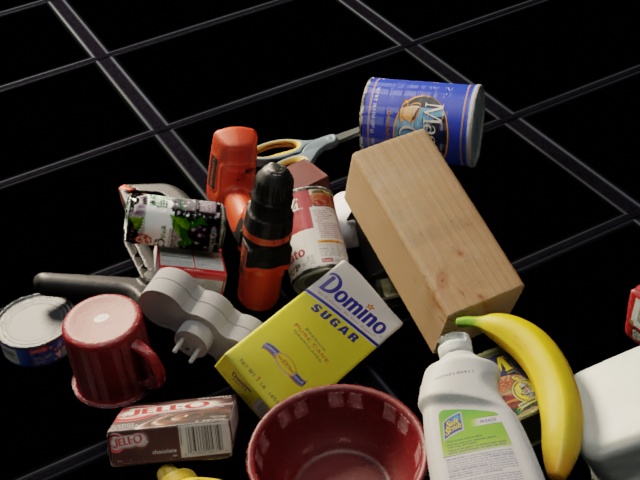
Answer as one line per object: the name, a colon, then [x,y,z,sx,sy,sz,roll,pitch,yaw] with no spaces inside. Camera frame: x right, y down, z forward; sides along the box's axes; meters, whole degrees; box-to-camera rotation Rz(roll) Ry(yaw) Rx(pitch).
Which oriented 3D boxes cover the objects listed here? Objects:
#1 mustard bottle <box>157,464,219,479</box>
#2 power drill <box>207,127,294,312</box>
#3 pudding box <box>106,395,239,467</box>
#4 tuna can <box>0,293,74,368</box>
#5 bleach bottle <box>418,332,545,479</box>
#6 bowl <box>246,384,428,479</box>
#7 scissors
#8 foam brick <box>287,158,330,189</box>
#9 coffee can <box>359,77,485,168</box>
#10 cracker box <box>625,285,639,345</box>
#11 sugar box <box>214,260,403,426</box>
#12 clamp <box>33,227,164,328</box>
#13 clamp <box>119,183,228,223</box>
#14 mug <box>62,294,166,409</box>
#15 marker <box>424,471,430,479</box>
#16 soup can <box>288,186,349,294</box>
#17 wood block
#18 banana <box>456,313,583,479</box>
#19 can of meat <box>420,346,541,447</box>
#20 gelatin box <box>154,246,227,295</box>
mustard bottle: [-0.090,0.256,0.898,0.096,0.058,0.192,-24,42,-22]
power drill: [-0.076,-0.043,1.162,0.057,0.185,0.188,-2,39,-18]
pudding box: [-0.134,0.176,0.990,0.113,0.039,0.090,-3,8,0]
tuna can: [-0.302,0.097,1.143,0.086,0.034,0.086,-4,39,3]
bleach bottle: [0.142,0.190,0.889,0.102,0.068,0.251,-10,55,3]
bowl: [0.017,0.205,0.949,0.162,0.055,0.162,-4,39,3]
scissors: [0.009,-0.115,1.379,0.201,0.016,0.096,-11,40,-6]
foam brick: [-0.032,-0.053,1.278,0.078,0.053,0.051,-26,43,-24]
coffee can: [0.129,-0.148,1.335,0.140,0.103,0.102,6,40,15]
cracker box: [0.435,0.070,1.050,0.213,0.072,0.164,-27,45,-26]
sugar box: [-0.008,0.103,1.057,0.176,0.048,0.093,-39,84,-31]
clamp: [-0.193,0.054,1.163,0.210,0.036,0.164,26,34,28]
clamp: [-0.164,-0.032,1.282,0.172,0.039,0.120,32,45,29]
mug: [-0.203,0.113,1.071,0.117,0.081,0.093,22,47,30]
marker: [0.101,0.217,0.952,0.020,0.020,0.121,-19,41,-16]
soup can: [-0.008,0.001,1.169,0.068,0.068,0.102,-10,63,-5]
wood block: [0.113,-0.001,1.107,0.090,0.091,0.206,-20,63,-17]
banana: [0.193,0.127,0.955,0.069,0.037,0.198,-32,43,4]
can of meat: [0.157,0.156,0.991,0.102,0.057,0.084,-20,43,-15]
gelatin box: [-0.143,0.027,1.160,0.073,0.030,0.089,7,24,-14]
